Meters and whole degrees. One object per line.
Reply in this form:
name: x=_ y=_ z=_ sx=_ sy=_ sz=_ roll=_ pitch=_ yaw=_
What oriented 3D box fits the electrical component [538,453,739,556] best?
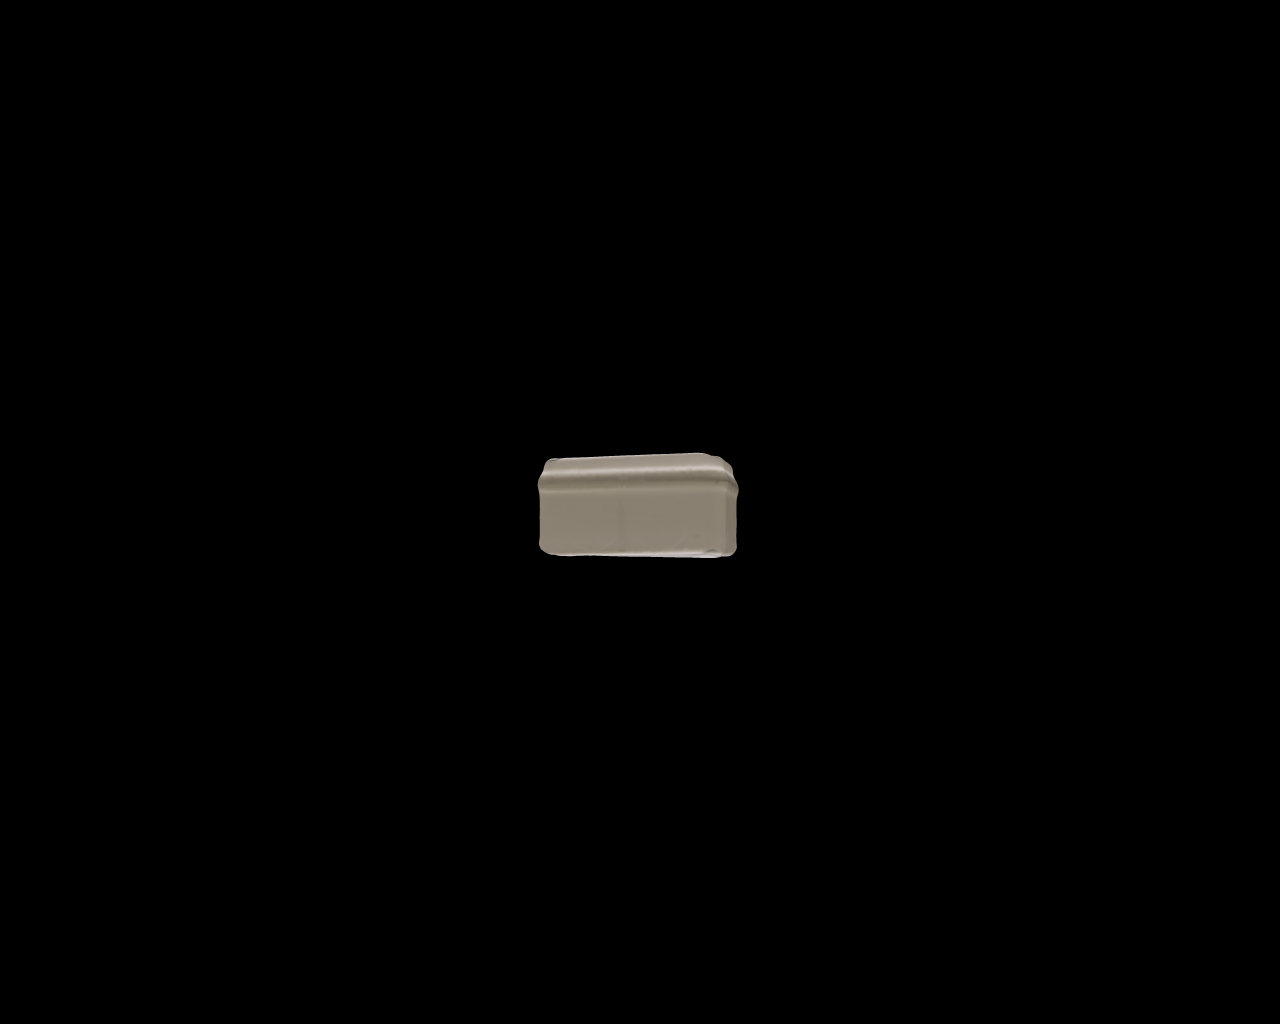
electrical component: x=0.001 y=-0.003 z=0.650 sx=0.113 sy=0.057 sz=0.078 roll=-1 pitch=-4 yaw=11
